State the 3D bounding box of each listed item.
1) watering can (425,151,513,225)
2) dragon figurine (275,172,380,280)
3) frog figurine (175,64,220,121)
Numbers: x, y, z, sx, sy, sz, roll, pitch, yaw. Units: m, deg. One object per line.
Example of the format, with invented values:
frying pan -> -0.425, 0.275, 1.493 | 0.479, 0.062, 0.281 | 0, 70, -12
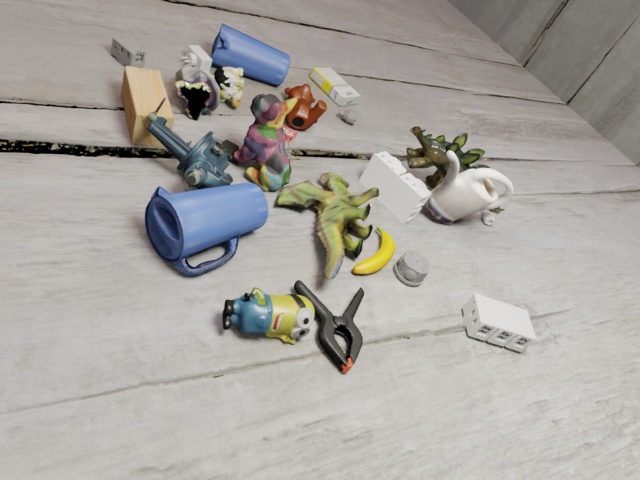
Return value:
watering can -> 0.382, -0.141, 1.419 | 0.345, 0.221, 0.106 | 19, 54, -39
dragon figurine -> 0.004, -0.064, 1.266 | 0.243, 0.119, 0.418 | 19, 35, 16
frog figurine -> -0.338, -0.424, 1.425 | 0.135, 0.122, 0.163 | 45, 18, -33
